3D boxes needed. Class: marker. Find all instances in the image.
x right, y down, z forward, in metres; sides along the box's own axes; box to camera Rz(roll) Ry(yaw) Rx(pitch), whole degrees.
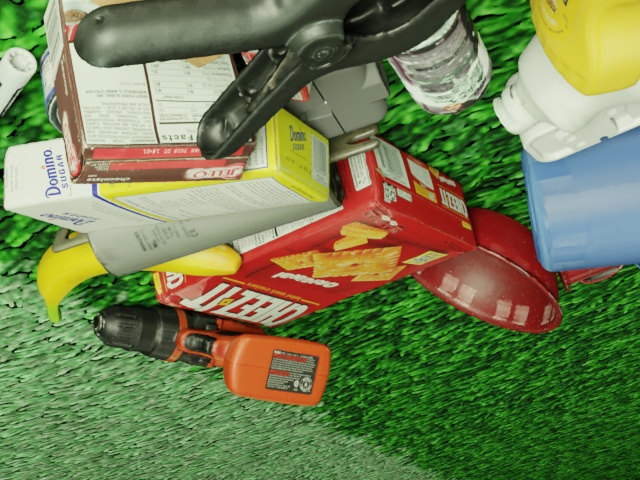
[{"bbox_3d":[-0.201,-0.074,0.639,0.020,0.020,0.121,4,152,-37],"label":"marker"}]

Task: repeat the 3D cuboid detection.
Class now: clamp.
[{"bbox_3d":[-0.012,-0.092,0.440,0.172,0.039,0.120,-29,160,21],"label":"clamp"}]

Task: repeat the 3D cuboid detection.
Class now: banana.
[{"bbox_3d":[-0.153,0.016,0.821,0.198,0.037,0.069,-14,134,31],"label":"banana"}]

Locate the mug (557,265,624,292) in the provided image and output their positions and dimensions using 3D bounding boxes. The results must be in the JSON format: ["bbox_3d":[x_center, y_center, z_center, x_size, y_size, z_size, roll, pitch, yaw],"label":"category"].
[{"bbox_3d":[0.246,-0.003,0.962,0.081,0.093,0.117,-22,131,9],"label":"mug"}]

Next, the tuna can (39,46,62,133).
[{"bbox_3d":[-0.119,-0.091,0.626,0.086,0.034,0.086,-11,158,-5],"label":"tuna can"}]

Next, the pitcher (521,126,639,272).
[{"bbox_3d":[0.287,-0.034,0.833,0.243,0.149,0.145,-9,154,10],"label":"pitcher"}]

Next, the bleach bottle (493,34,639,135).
[{"bbox_3d":[0.213,-0.128,0.633,0.251,0.102,0.067,-31,148,35],"label":"bleach bottle"}]

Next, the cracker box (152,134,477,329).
[{"bbox_3d":[-0.006,0.001,0.861,0.214,0.072,0.164,-24,156,27],"label":"cracker box"}]

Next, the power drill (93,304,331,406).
[{"bbox_3d":[-0.094,0.098,0.972,0.184,0.057,0.188,11,-179,-35],"label":"power drill"}]

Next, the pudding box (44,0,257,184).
[{"bbox_3d":[-0.090,-0.083,0.554,0.089,0.113,0.039,-2,152,-25],"label":"pudding box"}]

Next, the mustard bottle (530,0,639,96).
[{"bbox_3d":[0.148,-0.158,0.533,0.058,0.096,0.191,-12,158,-1],"label":"mustard bottle"}]

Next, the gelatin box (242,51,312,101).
[{"bbox_3d":[-0.020,-0.123,0.549,0.030,0.073,0.089,7,162,12],"label":"gelatin box"}]

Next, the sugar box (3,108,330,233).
[{"bbox_3d":[-0.090,-0.040,0.641,0.176,0.048,0.093,-4,170,19],"label":"sugar box"}]

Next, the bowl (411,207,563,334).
[{"bbox_3d":[0.150,0.019,0.956,0.162,0.055,0.162,26,160,10],"label":"bowl"}]

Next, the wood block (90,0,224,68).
[{"bbox_3d":[-0.081,-0.158,0.412,0.091,0.090,0.205,-24,156,22],"label":"wood block"}]
